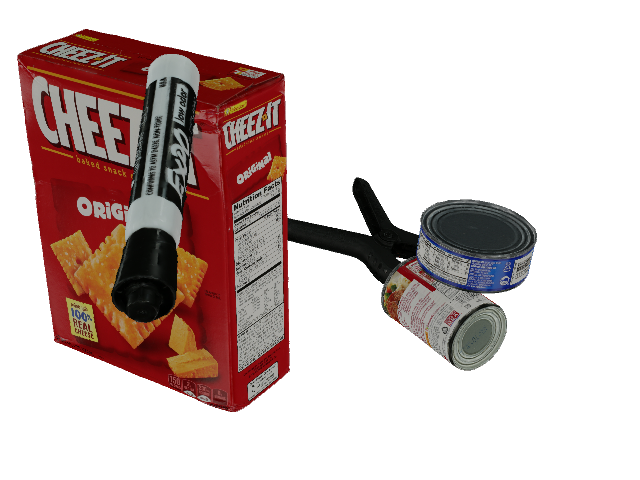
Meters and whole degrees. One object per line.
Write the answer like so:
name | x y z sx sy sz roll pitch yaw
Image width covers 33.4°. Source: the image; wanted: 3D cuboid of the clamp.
clamp | 0.064 0.008 1.241 0.164 0.036 0.210 -25 53 -41

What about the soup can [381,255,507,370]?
soup can | 0.112 0.065 0.974 0.068 0.068 0.102 0 24 -37

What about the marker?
marker | -0.052 -0.020 0.348 0.020 0.020 0.121 0 43 -2

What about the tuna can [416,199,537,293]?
tuna can | 0.114 0.004 0.789 0.086 0.034 0.086 5 29 -3

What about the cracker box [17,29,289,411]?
cracker box | -0.105 -0.012 0.686 0.164 0.214 0.072 17 33 29
